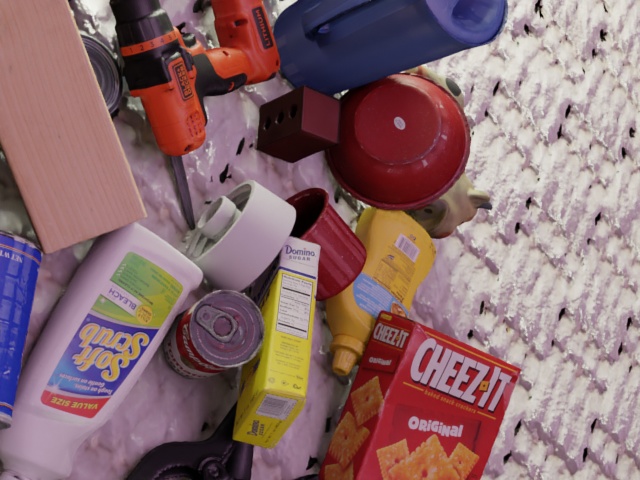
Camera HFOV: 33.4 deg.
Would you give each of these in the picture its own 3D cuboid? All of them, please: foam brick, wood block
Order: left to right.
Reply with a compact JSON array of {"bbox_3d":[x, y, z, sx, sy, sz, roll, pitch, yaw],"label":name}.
[{"bbox_3d":[-0.225,-0.102,0.886,0.090,0.090,0.206,-22,101,-13],"label":"wood block"},{"bbox_3d":[-0.022,-0.119,1.103,0.051,0.078,0.053,16,68,-36],"label":"foam brick"}]

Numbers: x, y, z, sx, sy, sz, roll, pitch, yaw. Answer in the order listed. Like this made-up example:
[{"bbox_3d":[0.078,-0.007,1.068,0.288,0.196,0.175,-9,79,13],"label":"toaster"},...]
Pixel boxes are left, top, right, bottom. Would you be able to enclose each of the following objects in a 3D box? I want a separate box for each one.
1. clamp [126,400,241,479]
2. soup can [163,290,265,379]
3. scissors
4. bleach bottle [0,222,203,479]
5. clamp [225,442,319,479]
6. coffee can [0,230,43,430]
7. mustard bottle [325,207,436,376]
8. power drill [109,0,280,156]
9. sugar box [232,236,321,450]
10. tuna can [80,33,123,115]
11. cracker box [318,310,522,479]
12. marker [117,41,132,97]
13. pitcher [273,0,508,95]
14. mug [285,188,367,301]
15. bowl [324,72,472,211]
[{"bbox_3d":[-0.086,0.219,0.950,0.209,0.036,0.165,-24,60,-27],"label":"clamp"},{"bbox_3d":[-0.098,0.087,0.964,0.068,0.102,0.068,6,75,-21],"label":"soup can"},{"bbox_3d":[-0.154,-0.112,1.013,0.096,0.016,0.202,10,72,-63],"label":"scissors"},{"bbox_3d":[-0.197,0.110,0.912,0.102,0.068,0.250,39,60,-28],"label":"bleach bottle"},{"bbox_3d":[-0.065,0.251,1.007,0.120,0.039,0.171,41,54,-20],"label":"clamp"},{"bbox_3d":[-0.277,0.068,0.824,0.102,0.103,0.140,20,68,-36],"label":"coffee can"},{"bbox_3d":[0.056,0.060,1.141,0.096,0.058,0.191,41,56,-25],"label":"mustard bottle"},{"bbox_3d":[-0.120,-0.192,1.013,0.187,0.057,0.184,-40,121,-51],"label":"power drill"},{"bbox_3d":[-0.039,0.091,0.979,0.048,0.093,0.176,16,47,-15],"label":"sugar box"},{"bbox_3d":[-0.222,-0.143,0.966,0.085,0.034,0.086,10,73,-39],"label":"tuna can"},{"bbox_3d":[0.101,0.202,1.098,0.164,0.072,0.213,25,84,-34],"label":"cracker box"},{"bbox_3d":[-0.185,-0.198,1.020,0.020,0.020,0.121,2,78,-40],"label":"marker"},{"bbox_3d":[0.054,-0.227,1.081,0.149,0.243,0.145,38,58,-28],"label":"pitcher"},{"bbox_3d":[-0.007,0.001,1.091,0.081,0.093,0.117,49,17,-27],"label":"mug"},{"bbox_3d":[0.083,-0.116,1.143,0.162,0.055,0.162,-1,75,4],"label":"bowl"}]
